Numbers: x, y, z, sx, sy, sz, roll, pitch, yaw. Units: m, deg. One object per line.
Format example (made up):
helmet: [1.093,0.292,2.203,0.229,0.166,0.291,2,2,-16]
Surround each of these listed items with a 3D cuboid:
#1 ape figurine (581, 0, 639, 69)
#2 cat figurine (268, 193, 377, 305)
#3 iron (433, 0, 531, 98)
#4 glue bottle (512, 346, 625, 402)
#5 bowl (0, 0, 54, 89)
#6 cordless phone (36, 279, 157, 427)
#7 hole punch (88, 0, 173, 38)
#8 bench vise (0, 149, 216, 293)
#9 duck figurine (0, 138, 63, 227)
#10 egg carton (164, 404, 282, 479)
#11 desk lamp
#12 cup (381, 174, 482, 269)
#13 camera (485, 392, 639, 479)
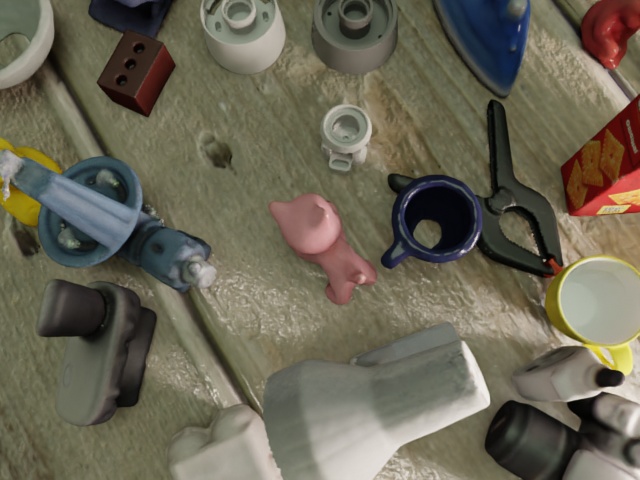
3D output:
ape figurine: [0.347,-0.254,0.657,0.078,0.092,0.076,-28,79,-3]
cat figurine: [0.006,0.002,0.605,0.067,0.118,0.127,-39,80,-5]
iron: [0.197,-0.308,0.648,0.118,0.141,0.258,-11,79,0]
glue bottle: [0.242,0.129,0.544,0.078,0.173,0.037,-26,79,-3]
bowl: [-0.391,-0.247,0.689,0.167,0.075,0.167,0,79,2]
cordless phone: [-0.239,0.108,0.558,0.094,0.185,0.148,5,79,3]
hole punch: [-0.236,-0.316,0.689,0.108,0.091,0.101,24,81,6]
bench vise: [-0.200,-0.027,0.565,0.207,0.220,0.121,11,79,4]
duck figurine: [-0.341,-0.069,0.646,0.077,0.086,0.104,-28,79,-4]
egg carton: [-0.087,0.251,0.583,0.107,0.069,0.150,-26,79,-3]
desk lamp: [0.061,0.144,0.526,0.203,0.213,0.118,-22,79,-2]
cup: [0.110,-0.005,0.614,0.118,0.095,0.091,-42,80,-6]
camera: [0.246,0.205,0.565,0.136,0.101,0.143,30,81,7]
